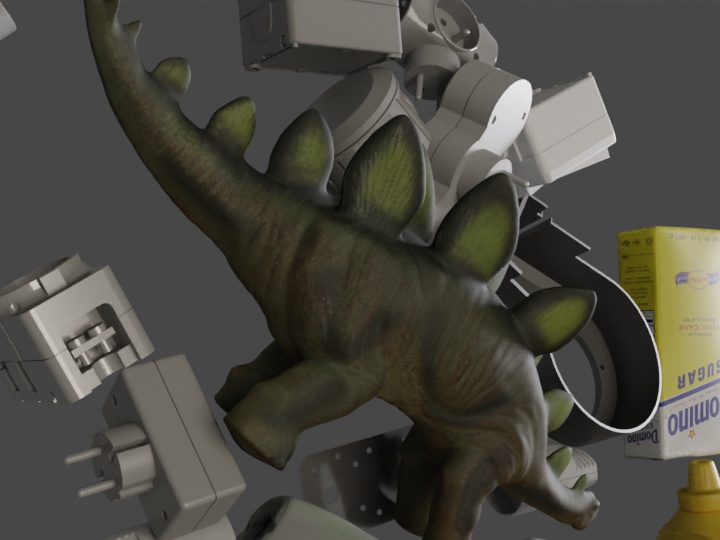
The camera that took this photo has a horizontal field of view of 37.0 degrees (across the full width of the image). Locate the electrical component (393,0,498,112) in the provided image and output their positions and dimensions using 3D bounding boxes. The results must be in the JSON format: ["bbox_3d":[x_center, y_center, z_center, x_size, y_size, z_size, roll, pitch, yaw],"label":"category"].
[{"bbox_3d":[0.049,-0.140,0.713,0.077,0.044,0.079,26,56,-31],"label":"electrical component"}]

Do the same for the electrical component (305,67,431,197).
[{"bbox_3d":[-0.001,-0.081,0.657,0.051,0.080,0.080,47,61,-28],"label":"electrical component"}]

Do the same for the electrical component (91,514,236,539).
[{"bbox_3d":[-0.111,0.157,0.576,0.081,0.043,0.043,-11,92,-35],"label":"electrical component"}]

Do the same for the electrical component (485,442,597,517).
[{"bbox_3d":[0.128,0.142,0.746,0.081,0.043,0.043,-4,88,-35],"label":"electrical component"}]

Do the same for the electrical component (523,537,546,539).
[{"bbox_3d":[0.104,0.202,0.729,0.061,0.035,0.035,-1,86,-32],"label":"electrical component"}]

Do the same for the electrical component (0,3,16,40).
[{"bbox_3d":[-0.210,-0.142,0.506,0.064,0.099,0.099,-48,112,-22],"label":"electrical component"}]

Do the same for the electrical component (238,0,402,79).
[{"bbox_3d":[-0.019,-0.156,0.661,0.096,0.062,0.061,-2,86,-35],"label":"electrical component"}]

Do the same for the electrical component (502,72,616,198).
[{"bbox_3d":[0.124,-0.089,0.756,0.096,0.062,0.061,-31,103,-33],"label":"electrical component"}]

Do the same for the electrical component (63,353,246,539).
[{"bbox_3d":[-0.114,0.097,0.557,0.076,0.047,0.083,-13,62,-36],"label":"electrical component"}]

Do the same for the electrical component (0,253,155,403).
[{"bbox_3d":[-0.151,0.029,0.532,0.050,0.089,0.055,-34,105,-33],"label":"electrical component"}]

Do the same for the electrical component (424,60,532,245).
[{"bbox_3d":[0.071,-0.061,0.682,0.138,0.074,0.052,-58,152,-3],"label":"electrical component"}]
